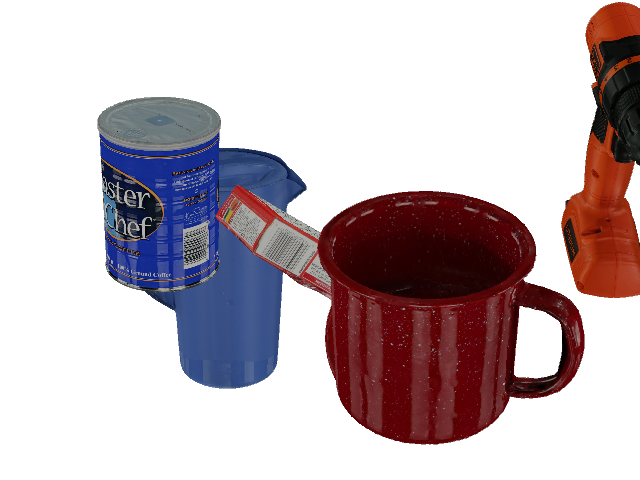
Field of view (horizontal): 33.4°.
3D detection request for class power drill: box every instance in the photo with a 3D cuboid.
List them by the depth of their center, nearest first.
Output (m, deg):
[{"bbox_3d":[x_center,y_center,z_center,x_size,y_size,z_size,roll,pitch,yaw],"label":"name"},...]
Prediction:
[{"bbox_3d":[0.216,-0.053,0.759,0.057,0.188,0.184,3,37,4],"label":"power drill"}]

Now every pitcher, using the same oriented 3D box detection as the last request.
[{"bbox_3d":[-0.110,0.030,1.138,0.149,0.243,0.144,22,30,39],"label":"pitcher"}]

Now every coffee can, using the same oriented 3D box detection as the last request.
[{"bbox_3d":[-0.138,-0.041,0.926,0.103,0.140,0.103,2,29,-1],"label":"coffee can"}]

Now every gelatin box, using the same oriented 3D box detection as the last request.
[{"bbox_3d":[-0.016,0.005,0.687,0.089,0.030,0.073,31,4,-30],"label":"gelatin box"}]

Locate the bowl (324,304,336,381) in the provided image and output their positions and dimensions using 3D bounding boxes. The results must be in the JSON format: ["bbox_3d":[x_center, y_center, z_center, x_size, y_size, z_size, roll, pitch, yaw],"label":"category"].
[{"bbox_3d":[0.057,0.080,0.873,0.162,0.162,0.055,0,-3,41],"label":"bowl"}]

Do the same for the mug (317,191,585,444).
[{"bbox_3d":[0.057,0.037,0.471,0.117,0.081,0.093,10,33,20],"label":"mug"}]
